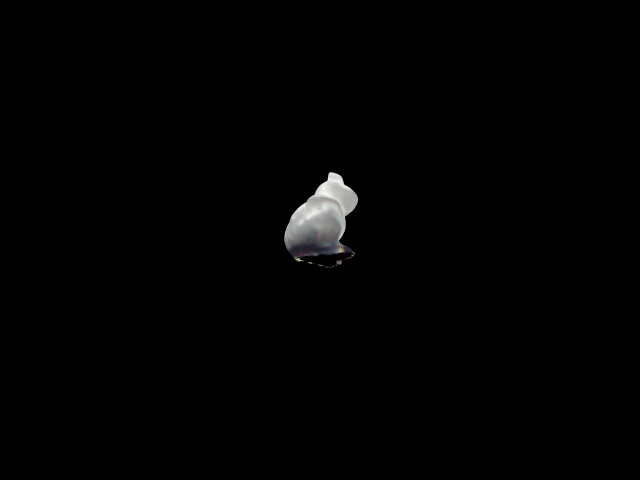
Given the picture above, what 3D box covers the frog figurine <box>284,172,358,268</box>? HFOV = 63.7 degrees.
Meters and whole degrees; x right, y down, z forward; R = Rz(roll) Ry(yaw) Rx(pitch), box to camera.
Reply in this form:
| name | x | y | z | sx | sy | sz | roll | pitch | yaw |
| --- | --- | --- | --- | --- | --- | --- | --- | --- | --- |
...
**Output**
| name | x | y | z | sx | sy | sz | roll | pitch | yaw |
| --- | --- | --- | --- | --- | --- | --- | --- | --- | --- |
| frog figurine | 0.003 | -0.043 | 0.850 | 0.123 | 0.162 | 0.135 | -1 | -18 | 2 |
